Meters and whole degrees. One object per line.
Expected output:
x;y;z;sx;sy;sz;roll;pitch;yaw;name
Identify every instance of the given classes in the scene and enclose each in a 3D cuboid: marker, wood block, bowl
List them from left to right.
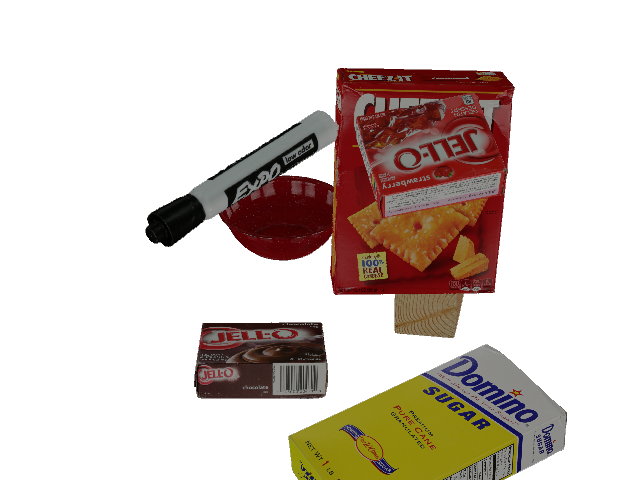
-0.039;-0.032;0.537;0.120;0.020;0.020;-35;20;-32;marker
-0.047;-0.021;1.337;0.162;0.055;0.162;-1;31;0;bowl
0.172;0.061;1.624;0.091;0.090;0.206;4;22;11;wood block

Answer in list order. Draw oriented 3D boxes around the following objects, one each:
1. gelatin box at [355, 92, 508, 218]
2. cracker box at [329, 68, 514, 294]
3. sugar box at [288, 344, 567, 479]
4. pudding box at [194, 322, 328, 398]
0.075;-0.059;0.731;0.089;0.073;0.030;-12;-35;-4;gelatin box
0.094;-0.054;1.036;0.164;0.214;0.072;1;21;-4;cracker box
0.076;0.142;0.754;0.176;0.048;0.093;-24;40;-20;sugar box
-0.051;0.104;0.937;0.113;0.039;0.090;2;19;-3;pudding box
